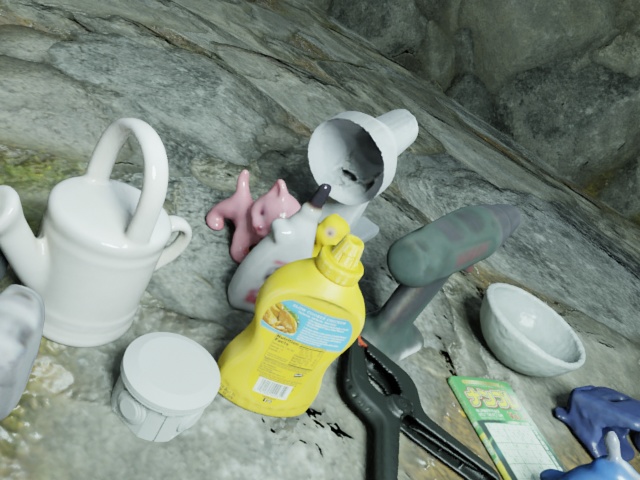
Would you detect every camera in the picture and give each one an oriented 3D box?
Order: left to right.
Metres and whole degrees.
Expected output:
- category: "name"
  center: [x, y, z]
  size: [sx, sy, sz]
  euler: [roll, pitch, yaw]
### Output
- category: "camera"
  center: [-0.264, 0.036, 0.414]
  size: [0.143, 0.100, 0.136]
  euler: [23, 28, -15]

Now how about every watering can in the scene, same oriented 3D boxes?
- category: "watering can"
  center: [-0.182, -0.009, 0.473]
  size: [0.101, 0.194, 0.173]
  euler: [38, 28, 12]

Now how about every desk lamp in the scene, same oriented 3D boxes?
- category: "desk lamp"
  center: [0.054, -0.092, 0.833]
  size: [0.117, 0.213, 0.204]
  euler: [38, 28, 14]

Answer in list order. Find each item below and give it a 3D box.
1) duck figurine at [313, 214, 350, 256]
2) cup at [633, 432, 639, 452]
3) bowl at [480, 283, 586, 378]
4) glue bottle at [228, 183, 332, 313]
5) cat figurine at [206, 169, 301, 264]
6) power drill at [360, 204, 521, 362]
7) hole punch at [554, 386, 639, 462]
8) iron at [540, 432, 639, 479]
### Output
- category: "duck figurine"
  center: [0.007, 0.003, 0.766]
  size: [0.078, 0.086, 0.104]
  euler: [18, 30, -25]
- category: "cup"
  center: [0.487, 0.274, 0.794]
  size: [0.091, 0.095, 0.118]
  euler: [38, 28, 13]
- category: "bowl"
  center: [0.295, 0.143, 0.839]
  size: [0.168, 0.074, 0.167]
  euler: [24, 28, -14]
- category: "glue bottle"
  center: [-0.034, 0.009, 0.618]
  size: [0.078, 0.173, 0.037]
  euler: [13, 32, -32]
- category: "cat figurine"
  center: [-0.071, -0.034, 0.712]
  size: [0.067, 0.117, 0.127]
  euler: [-5, 44, -49]
- category: "power drill"
  center: [0.138, 0.045, 0.694]
  size: [0.075, 0.208, 0.230]
  euler: [44, 30, 24]
- category: "hole punch"
  center: [0.390, 0.234, 0.767]
  size: [0.109, 0.091, 0.101]
  euler: [7, 35, -39]
- category: "iron"
  center: [0.301, 0.303, 0.503]
  size: [0.119, 0.141, 0.257]
  euler: [-3, 42, -48]
